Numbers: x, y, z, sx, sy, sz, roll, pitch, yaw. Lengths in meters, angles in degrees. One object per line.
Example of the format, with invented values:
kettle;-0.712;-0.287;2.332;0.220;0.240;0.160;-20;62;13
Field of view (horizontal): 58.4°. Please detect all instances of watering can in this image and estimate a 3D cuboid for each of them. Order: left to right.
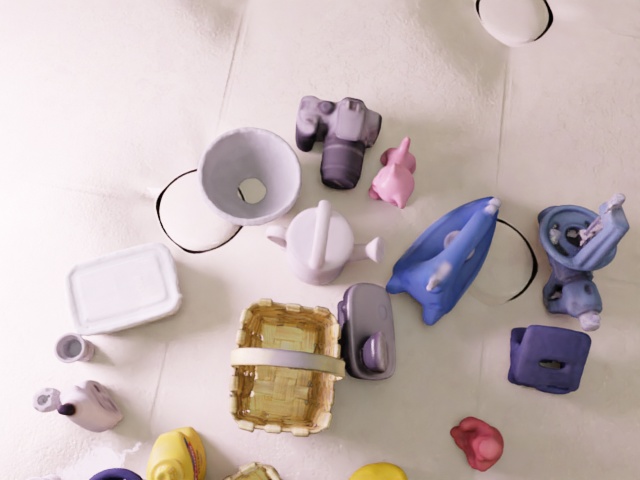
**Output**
watering can;0.008;0.001;0.859;0.173;0.194;0.101;-10;76;-7

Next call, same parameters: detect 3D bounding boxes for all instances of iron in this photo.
iron;0.222;0.004;0.903;0.118;0.141;0.258;39;76;6

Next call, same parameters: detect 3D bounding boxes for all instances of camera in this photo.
camera;0.026;-0.162;0.951;0.143;0.101;0.137;10;75;-2

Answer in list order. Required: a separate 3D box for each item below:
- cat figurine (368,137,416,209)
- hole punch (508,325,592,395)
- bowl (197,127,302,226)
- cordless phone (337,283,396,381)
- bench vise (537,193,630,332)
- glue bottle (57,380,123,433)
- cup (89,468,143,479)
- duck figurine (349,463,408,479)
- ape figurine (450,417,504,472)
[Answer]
cat figurine;0.125;-0.107;0.936;0.067;0.117;0.128;18;75;1
hole punch;0.358;0.187;0.893;0.108;0.091;0.101;9;75;-2
bowl;-0.113;-0.094;0.935;0.167;0.074;0.167;1;75;-4
cordless phone;0.078;0.129;0.836;0.094;0.185;0.147;-4;76;-5
bench vise;0.418;0.024;0.873;0.121;0.219;0.207;-20;78;-9
glue bottle;-0.323;0.229;0.783;0.037;0.173;0.078;-37;81;-12
cup;-0.270;0.371;0.791;0.092;0.095;0.117;-24;78;-10
duck figurine;0.083;0.368;0.826;0.104;0.086;0.077;-25;79;-10
ape figurine;0.243;0.305;0.852;0.076;0.092;0.078;5;75;-3
